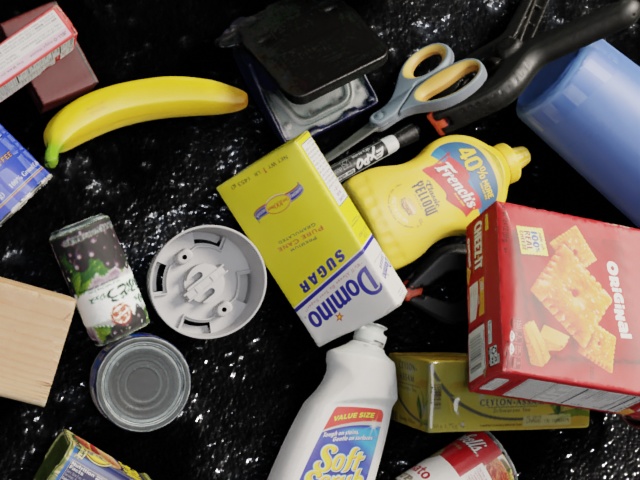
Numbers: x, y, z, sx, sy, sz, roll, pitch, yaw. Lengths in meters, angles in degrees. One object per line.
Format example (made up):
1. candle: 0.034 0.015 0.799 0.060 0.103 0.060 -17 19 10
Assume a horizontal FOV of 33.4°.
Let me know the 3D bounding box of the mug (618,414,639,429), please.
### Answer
1. mug: 0.298 0.134 1.066 0.093 0.082 0.117 -30 98 -17

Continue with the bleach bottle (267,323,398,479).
1. bleach bottle: 0.005 0.194 0.976 0.102 0.068 0.251 21 80 -17

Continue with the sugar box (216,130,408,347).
1. sugar box: -0.006 0.001 0.962 0.093 0.048 0.176 -29 97 24

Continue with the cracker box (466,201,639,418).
1. cracker box: 0.242 0.066 0.968 0.213 0.072 0.164 10 65 -15

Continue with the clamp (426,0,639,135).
1. clamp: 0.186 -0.182 1.030 0.210 0.164 0.036 -38 120 6

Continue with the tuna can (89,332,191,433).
1. tuna can: -0.157 0.125 0.935 0.086 0.034 0.086 0 89 -19

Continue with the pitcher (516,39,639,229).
1. pitcher: 0.320 -0.101 1.065 0.242 0.149 0.145 37 93 -11

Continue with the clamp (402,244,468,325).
1. clamp: 0.159 0.030 1.044 0.171 0.039 0.120 1 86 -19

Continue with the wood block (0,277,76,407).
1. wood block: -0.311 0.061 0.855 0.205 0.090 0.091 18 84 -18

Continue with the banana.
1. banana: -0.160 -0.110 0.928 0.197 0.037 0.070 -23 61 -28

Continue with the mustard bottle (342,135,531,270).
1. mustard bottle: 0.120 -0.047 1.022 0.191 0.058 0.096 -24 85 -19

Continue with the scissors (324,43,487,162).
1. scissors: 0.060 -0.129 1.018 0.202 0.096 0.016 -24 133 8

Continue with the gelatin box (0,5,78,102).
1. gelatin box: -0.234 -0.144 0.838 0.089 0.073 0.030 -39 99 -10

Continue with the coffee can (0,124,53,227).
1. coffee can: -0.301 -0.067 0.854 0.140 0.103 0.102 47 75 -13

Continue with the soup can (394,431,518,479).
1. soup can: 0.126 0.232 1.013 0.102 0.069 0.068 -28 98 -17

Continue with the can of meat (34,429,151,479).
1. can of meat: -0.189 0.205 0.887 0.084 0.102 0.057 34 79 -13

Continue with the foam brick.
1. foam brick: -0.232 -0.154 0.907 0.051 0.053 0.078 -29 97 -17

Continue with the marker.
1. marker: 0.045 -0.079 1.018 0.121 0.020 0.020 -29 98 -17
